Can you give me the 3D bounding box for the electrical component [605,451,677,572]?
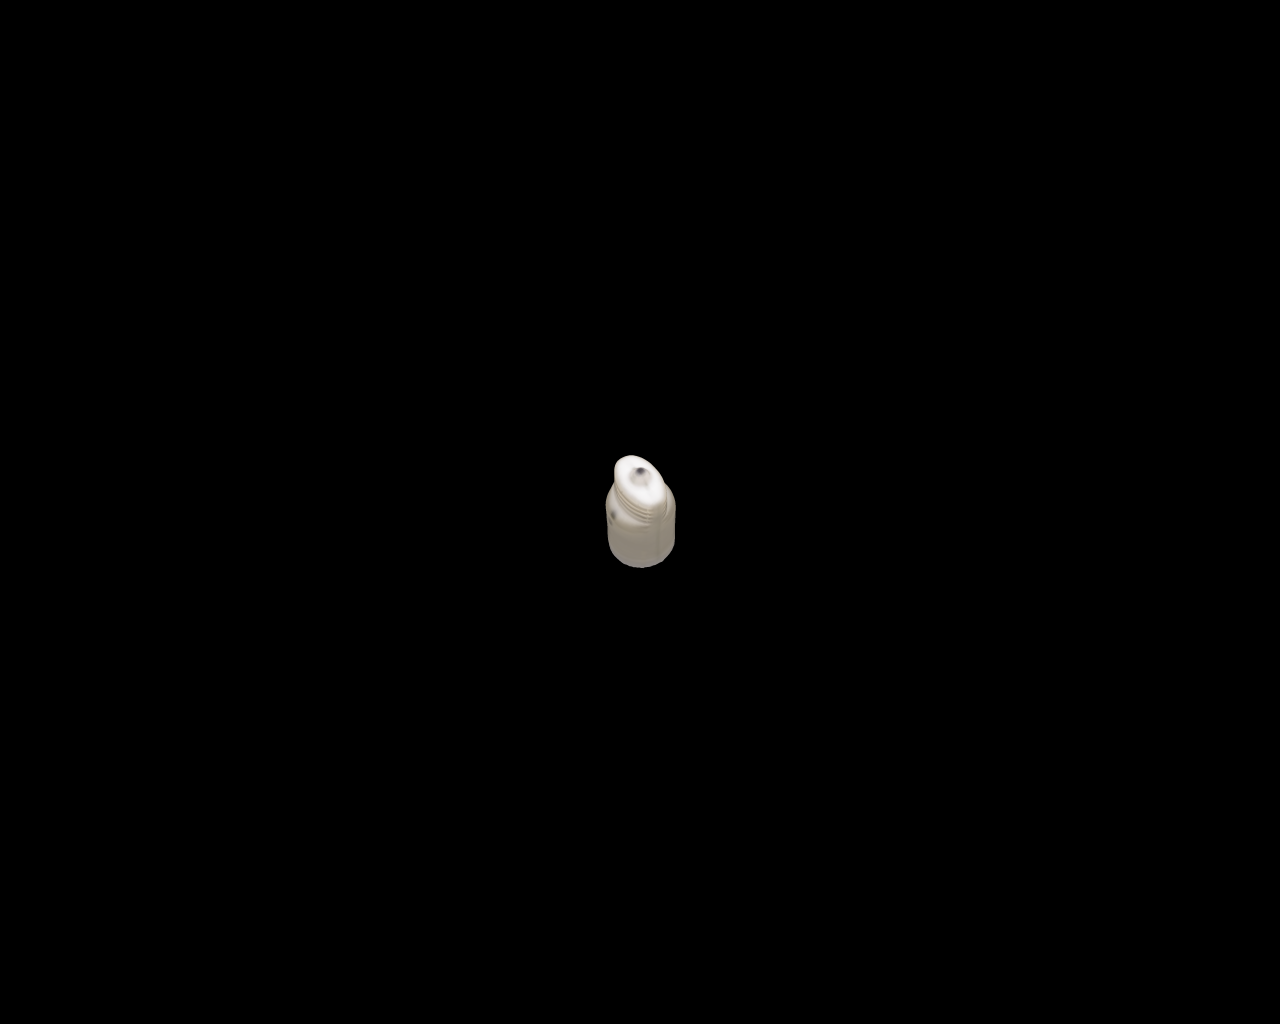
[{"bbox_3d":[0.001,-0.003,0.650,0.043,0.043,0.080,0,-34,0],"label":"electrical component"}]
